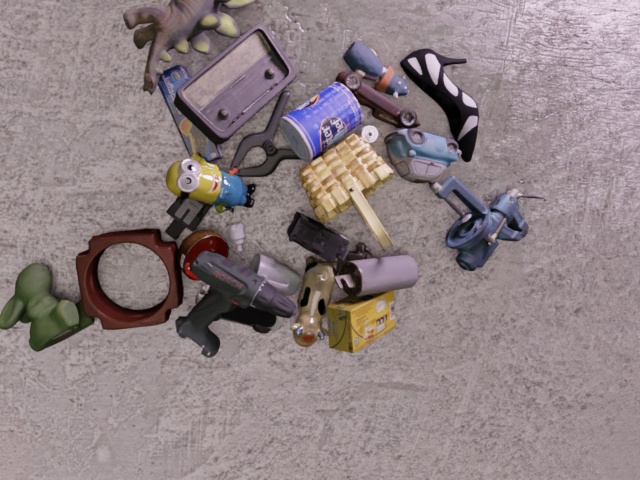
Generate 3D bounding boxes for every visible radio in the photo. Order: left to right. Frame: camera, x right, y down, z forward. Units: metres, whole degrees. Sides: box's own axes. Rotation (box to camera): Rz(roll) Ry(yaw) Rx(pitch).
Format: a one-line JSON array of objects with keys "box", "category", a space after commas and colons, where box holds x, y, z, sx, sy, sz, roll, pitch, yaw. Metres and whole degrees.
[{"box": [-0.165, -0.305, 1.072, 0.229, 0.073, 0.131, -45, 105, -14], "category": "radio"}]

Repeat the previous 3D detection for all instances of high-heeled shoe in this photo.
[{"box": [0.254, -0.284, 1.150, 0.145, 0.086, 0.248, -7, 96, -1], "category": "high-heeled shoe"}]

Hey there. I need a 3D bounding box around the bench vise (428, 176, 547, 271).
[{"box": [0.342, -0.061, 1.180, 0.240, 0.129, 0.223, 41, 91, -15], "category": "bench vise"}]

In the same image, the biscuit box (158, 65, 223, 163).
[{"box": [-0.270, -0.253, 1.111, 0.063, 0.059, 0.202, -23, 101, -1], "category": "biscuit box"}]

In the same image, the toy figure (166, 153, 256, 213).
[{"box": [-0.224, -0.107, 1.100, 0.180, 0.082, 0.089, 15, 143, -34], "category": "toy figure"}]

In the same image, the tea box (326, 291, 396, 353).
[{"box": [0.092, 0.169, 1.171, 0.169, 0.068, 0.098, -14, 104, -48], "category": "tea box"}]

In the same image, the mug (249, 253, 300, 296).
[{"box": [-0.095, 0.083, 1.170, 0.107, 0.110, 0.080, 17, 92, -22], "category": "mug"}]

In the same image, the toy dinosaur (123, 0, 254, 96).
[{"box": [-0.229, -0.487, 1.032, 0.199, 0.105, 0.471, 18, 82, 3], "category": "toy dinosaur"}]

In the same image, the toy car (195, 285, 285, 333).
[{"box": [-0.177, 0.153, 1.197, 0.202, 0.056, 0.073, 15, 105, -7], "category": "toy car"}]

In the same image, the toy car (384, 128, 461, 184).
[{"box": [0.213, -0.171, 1.145, 0.162, 0.109, 0.103, 13, 86, -16], "category": "toy car"}]

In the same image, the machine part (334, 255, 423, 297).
[{"box": [0.130, 0.076, 1.165, 0.243, 0.079, 0.079, -5, 102, -35], "category": "machine part"}]

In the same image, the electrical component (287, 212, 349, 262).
[{"box": [-0.002, -0.003, 1.155, 0.134, 0.115, 0.058, 27, 99, -8], "category": "electrical component"}]

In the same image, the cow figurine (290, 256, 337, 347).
[{"box": [-0.012, 0.140, 1.174, 0.085, 0.127, 0.194, 14, 96, -5], "category": "cow figurine"}]

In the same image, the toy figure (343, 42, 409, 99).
[{"box": [0.121, -0.354, 1.134, 0.154, 0.058, 0.064, 35, 101, -15], "category": "toy figure"}]

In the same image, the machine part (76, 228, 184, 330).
[{"box": [-0.400, 0.081, 1.146, 0.201, 0.087, 0.200, -6, 101, -6], "category": "machine part"}]

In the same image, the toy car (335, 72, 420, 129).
[{"box": [0.119, -0.286, 1.129, 0.202, 0.089, 0.053, 31, 93, -11], "category": "toy car"}]

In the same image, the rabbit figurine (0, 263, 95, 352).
[{"box": [-0.589, 0.137, 1.141, 0.159, 0.121, 0.170, -31, 84, 8], "category": "rabbit figurine"}]

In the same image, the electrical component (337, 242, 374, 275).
[{"box": [0.080, 0.056, 1.212, 0.078, 0.045, 0.102, 4, 98, 22], "category": "electrical component"}]

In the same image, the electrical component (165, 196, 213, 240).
[{"box": [-0.290, -0.053, 1.152, 0.075, 0.048, 0.119, 41, 92, -10], "category": "electrical component"}]

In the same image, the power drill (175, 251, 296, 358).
[{"box": [-0.190, 0.146, 1.109, 0.232, 0.086, 0.207, 37, 115, -3], "category": "power drill"}]
